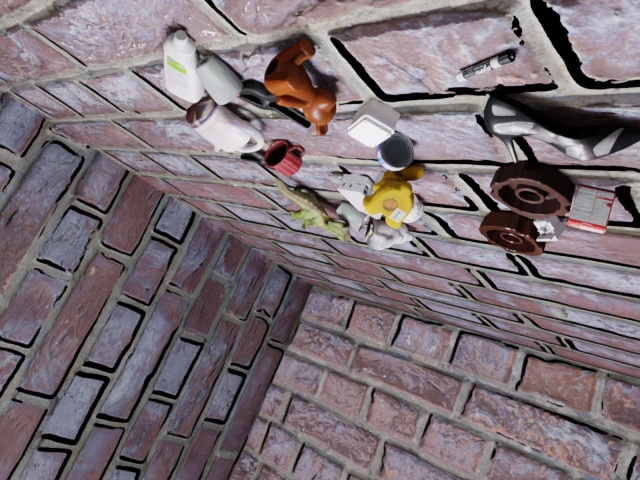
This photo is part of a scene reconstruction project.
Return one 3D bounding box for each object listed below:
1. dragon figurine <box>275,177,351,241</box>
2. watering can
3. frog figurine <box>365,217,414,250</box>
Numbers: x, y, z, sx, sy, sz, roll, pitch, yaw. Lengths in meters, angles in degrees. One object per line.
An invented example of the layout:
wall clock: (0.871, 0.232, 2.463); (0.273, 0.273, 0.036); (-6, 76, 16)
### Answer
dragon figurine: (0.006, -0.093, 1.847); (0.244, 0.123, 0.404); (22, 170, 30)
watering can: (-0.307, -0.329, 1.547); (0.222, 0.105, 0.348); (34, 163, -34)
frog figurine: (0.243, -0.016, 1.811); (0.159, 0.121, 0.139); (16, -161, -4)
